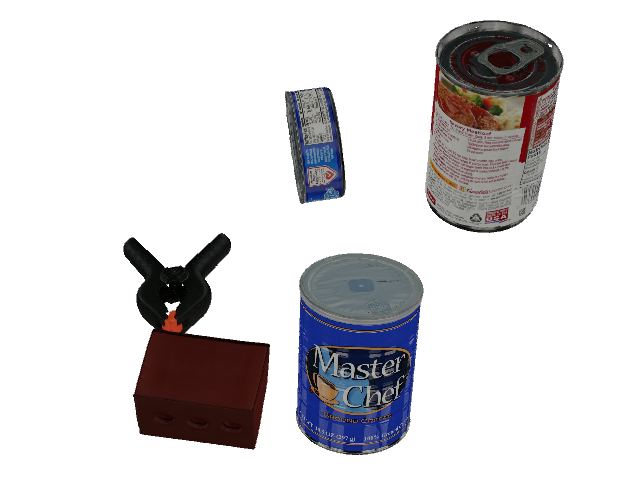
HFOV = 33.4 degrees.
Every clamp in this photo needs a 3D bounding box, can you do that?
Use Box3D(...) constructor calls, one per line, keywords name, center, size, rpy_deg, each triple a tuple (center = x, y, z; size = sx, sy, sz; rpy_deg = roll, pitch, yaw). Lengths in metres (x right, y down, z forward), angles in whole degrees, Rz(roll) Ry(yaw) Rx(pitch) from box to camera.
Box3D(name="clamp", center=(-0.148, 0.043, 1.156), size=(0.120, 0.039, 0.171), rpy_deg=(-13, 38, -6))

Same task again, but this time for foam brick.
Box3D(name="foam brick", center=(-0.075, 0.096, 0.686), size=(0.078, 0.051, 0.053), rpy_deg=(7, -40, 3))

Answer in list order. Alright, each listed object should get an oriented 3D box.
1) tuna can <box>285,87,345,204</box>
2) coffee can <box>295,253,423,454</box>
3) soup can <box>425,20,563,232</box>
Box3D(name="tuna can", center=(-0.004, -0.072, 0.805), size=(0.033, 0.086, 0.086), rpy_deg=(-8, 0, -4))
Box3D(name="coffee can", center=(0.031, 0.096, 0.914), size=(0.103, 0.140, 0.103), rpy_deg=(2, 30, -1))
Box3D(name="soup can", center=(0.096, -0.063, 0.604), size=(0.068, 0.102, 0.068), rpy_deg=(0, 44, 0))
